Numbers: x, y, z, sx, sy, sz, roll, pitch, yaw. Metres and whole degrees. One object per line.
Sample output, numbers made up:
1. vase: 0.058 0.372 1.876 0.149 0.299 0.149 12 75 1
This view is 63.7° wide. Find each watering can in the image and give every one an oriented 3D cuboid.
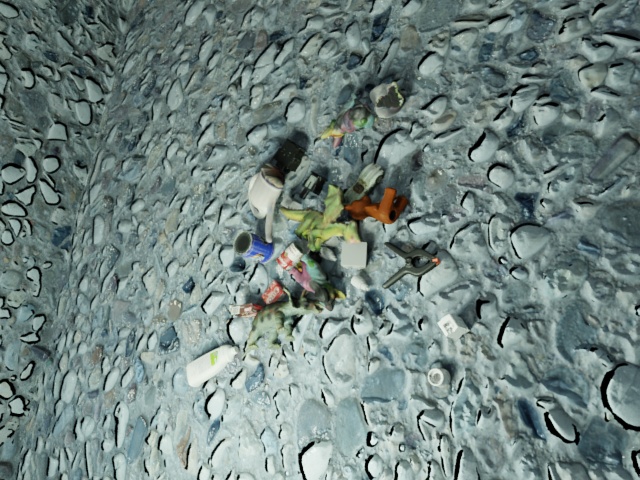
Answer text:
1. watering can: -0.216 -0.172 2.135 0.220 0.104 0.355 -57 41 30

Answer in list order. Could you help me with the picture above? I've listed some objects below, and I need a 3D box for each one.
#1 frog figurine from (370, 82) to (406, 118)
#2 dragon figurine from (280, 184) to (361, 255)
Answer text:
1. frog figurine: 0.251 -0.532 1.965 0.161 0.122 0.137 -136 65 -75
2. dragon figurine: 0.006 -0.094 1.877 0.241 0.121 0.417 -51 50 10
